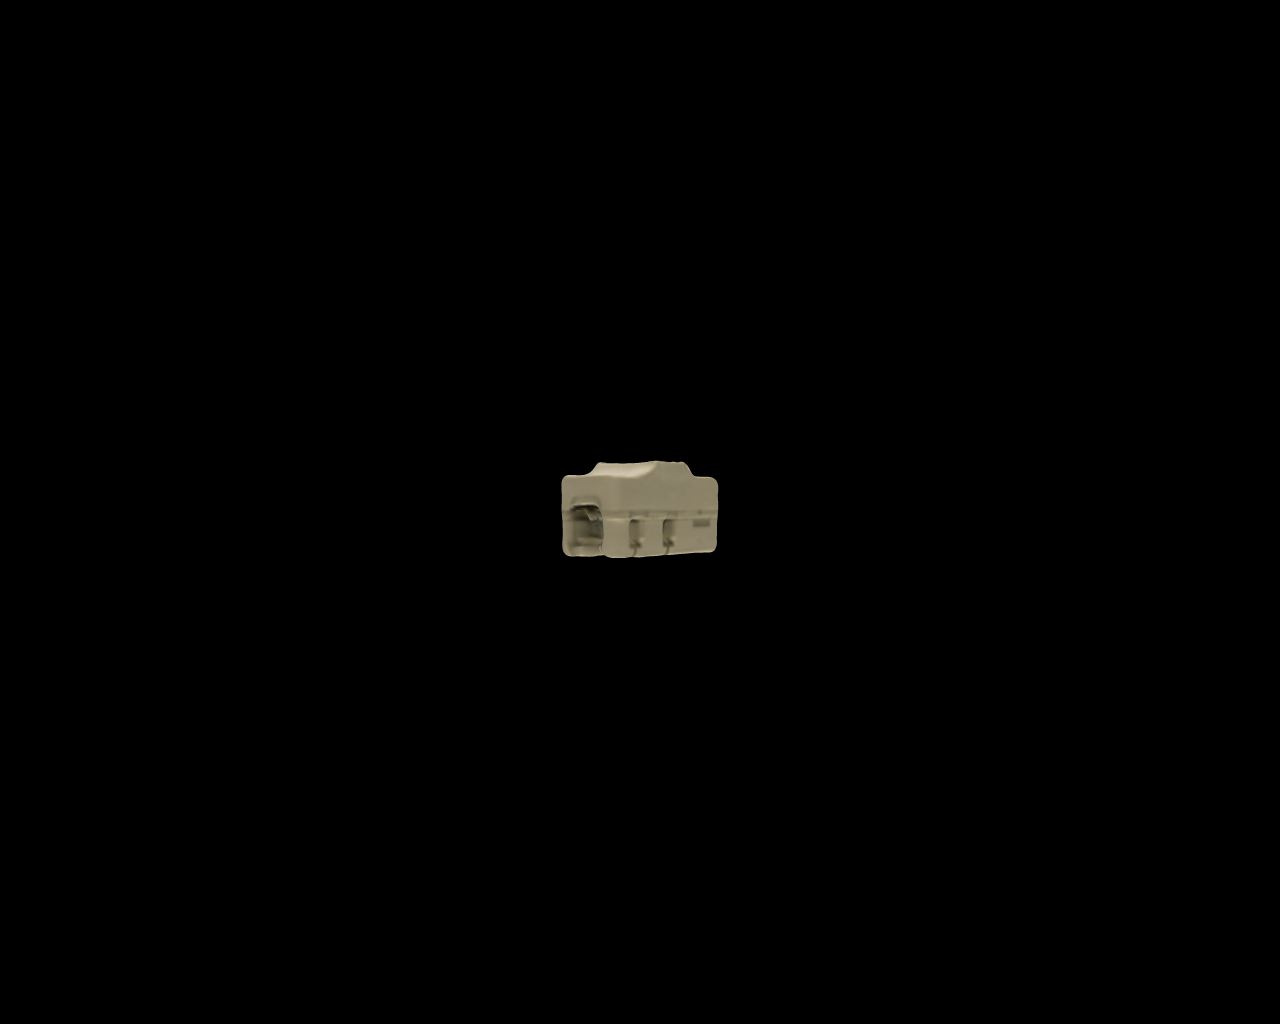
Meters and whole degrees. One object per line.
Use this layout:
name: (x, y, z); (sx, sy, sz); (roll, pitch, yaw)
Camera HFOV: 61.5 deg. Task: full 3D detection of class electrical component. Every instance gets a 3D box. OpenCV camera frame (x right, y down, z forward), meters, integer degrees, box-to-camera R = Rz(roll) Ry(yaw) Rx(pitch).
electrical component: (0.001, -0.003, 0.650); (0.089, 0.055, 0.050); (0, 0, -44)
